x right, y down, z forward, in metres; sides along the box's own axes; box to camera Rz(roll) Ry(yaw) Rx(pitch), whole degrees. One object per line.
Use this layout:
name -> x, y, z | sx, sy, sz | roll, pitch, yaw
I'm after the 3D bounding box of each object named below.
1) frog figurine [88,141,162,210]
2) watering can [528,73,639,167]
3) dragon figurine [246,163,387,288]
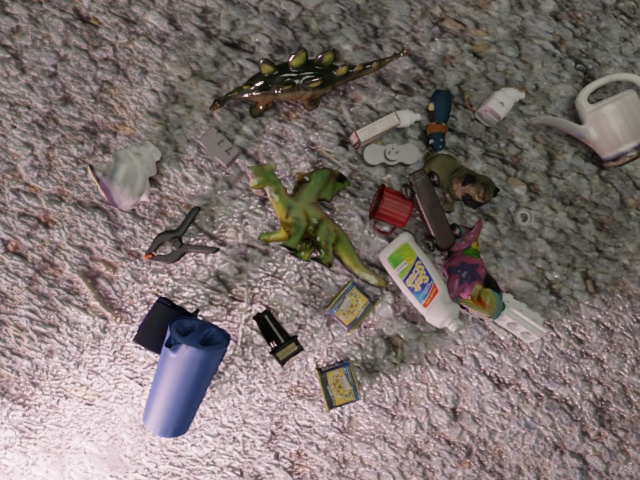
frog figurine -> -0.429, -0.149, 1.184 | 0.160, 0.124, 0.135 | -31, 122, -15
watering can -> 0.703, -0.283, 1.290 | 0.349, 0.103, 0.225 | -25, 88, -8
dragon figurine -> 0.004, -0.062, 1.224 | 0.409, 0.121, 0.245 | 23, 76, -11
